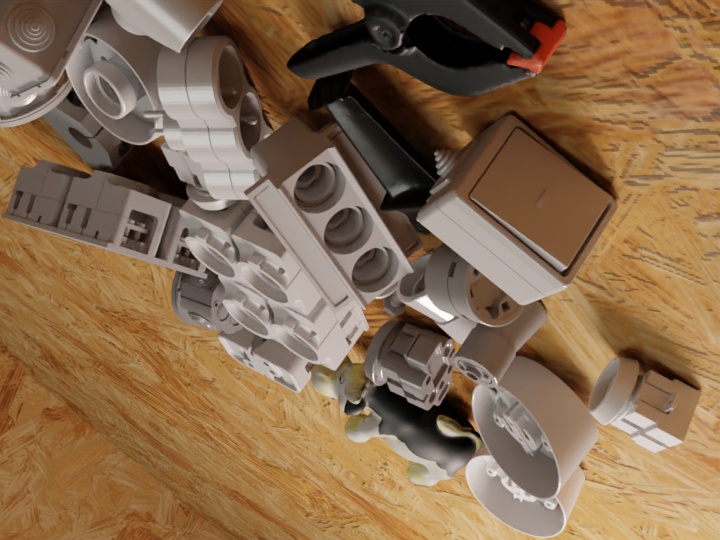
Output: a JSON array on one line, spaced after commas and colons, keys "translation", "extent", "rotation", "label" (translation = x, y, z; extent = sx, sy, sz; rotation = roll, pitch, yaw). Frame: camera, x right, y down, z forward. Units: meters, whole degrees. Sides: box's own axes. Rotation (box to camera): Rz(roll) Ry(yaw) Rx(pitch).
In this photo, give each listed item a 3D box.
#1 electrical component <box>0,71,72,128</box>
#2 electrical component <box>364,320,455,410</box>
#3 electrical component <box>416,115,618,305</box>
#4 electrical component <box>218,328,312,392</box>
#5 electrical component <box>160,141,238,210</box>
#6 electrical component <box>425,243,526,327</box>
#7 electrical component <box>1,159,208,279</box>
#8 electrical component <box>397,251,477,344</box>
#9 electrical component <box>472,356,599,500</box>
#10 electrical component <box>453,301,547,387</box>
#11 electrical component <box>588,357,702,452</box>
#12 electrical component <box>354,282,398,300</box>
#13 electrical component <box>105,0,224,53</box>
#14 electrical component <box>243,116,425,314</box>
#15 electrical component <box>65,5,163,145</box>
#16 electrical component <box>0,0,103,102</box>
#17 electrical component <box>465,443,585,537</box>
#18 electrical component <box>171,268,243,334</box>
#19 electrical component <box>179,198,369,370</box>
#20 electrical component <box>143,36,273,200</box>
[{"translation": [-0.271, -0.154, 0.847], "extent": [0.080, 0.080, 0.051], "rotation": [20, 149, 35], "label": "electrical component"}, {"translation": [0.041, 0.076, 0.888], "extent": [0.057, 0.058, 0.078], "rotation": [22, 156, 24], "label": "electrical component"}, {"translation": [0.081, -0.036, 0.581], "extent": [0.096, 0.061, 0.061], "rotation": [39, 159, -7], "label": "electrical component"}, {"translation": [-0.084, 0.070, 1.061], "extent": [0.095, 0.059, 0.053], "rotation": [25, 156, 27], "label": "electrical component"}, {"translation": [-0.114, -0.079, 0.814], "extent": [0.066, 0.048, 0.055], "rotation": [21, 147, 34], "label": "electrical component"}, {"translation": [0.075, 0.006, 0.693], "extent": [0.055, 0.055, 0.047], "rotation": [47, 160, -28], "label": "electrical component"}, {"translation": [-0.224, -0.049, 0.968], "extent": [0.186, 0.060, 0.105], "rotation": [14, 175, 45], "label": "electrical component"}, {"translation": [0.063, 0.023, 0.765], "extent": [0.065, 0.044, 0.044], "rotation": [41, 159, -28], "label": "electrical component"}, {"translation": [0.130, 0.117, 0.818], "extent": [0.099, 0.064, 0.099], "rotation": [43, 162, 17], "label": "electrical component"}, {"translation": [0.093, 0.047, 0.734], "extent": [0.044, 0.065, 0.044], "rotation": [31, 158, 14], "label": "electrical component"}, {"translation": [0.185, 0.088, 0.710], "extent": [0.055, 0.048, 0.066], "rotation": [28, 159, 0], "label": "electrical component"}, {"translation": [0.000, 0.000, 0.806], "extent": [0.045, 0.045, 0.055], "rotation": [43, 158, -19], "label": "electrical component"}, {"translation": [-0.130, -0.167, 0.653], "extent": [0.077, 0.043, 0.079], "rotation": [40, 159, -10], "label": "electrical component"}, {"translation": [-0.019, -0.039, 0.715], "extent": [0.121, 0.079, 0.063], "rotation": [55, 176, -40], "label": "electrical component"}, {"translation": [-0.159, -0.139, 0.762], "extent": [0.099, 0.064, 0.099], "rotation": [29, 145, 23], "label": "electrical component"}, {"translation": [-0.216, -0.166, 0.713], "extent": [0.048, 0.099, 0.100], "rotation": [33, 163, -29], "label": "electrical component"}, {"translation": [0.145, 0.183, 0.944], "extent": [0.099, 0.064, 0.099], "rotation": [31, 158, 14], "label": "electrical component"}, {"translation": [-0.133, 0.017, 0.998], "extent": [0.051, 0.080, 0.080], "rotation": [17, 153, 30], "label": "electrical component"}, {"translation": [-0.070, 0.005, 0.902], "extent": [0.105, 0.060, 0.186], "rotation": [25, 156, 27], "label": "electrical component"}, {"translation": [-0.108, -0.098, 0.718], "extent": [0.074, 0.052, 0.138], "rotation": [2, 148, 15], "label": "electrical component"}]
